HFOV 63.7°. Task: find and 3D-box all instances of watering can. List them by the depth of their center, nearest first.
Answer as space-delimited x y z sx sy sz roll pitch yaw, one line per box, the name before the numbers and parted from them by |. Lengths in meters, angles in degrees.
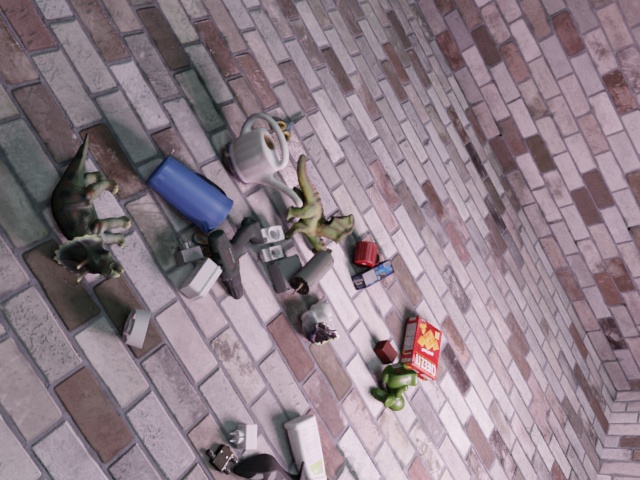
watering can | -0.193 -0.245 1.713 0.104 0.222 0.349 -11 82 -64

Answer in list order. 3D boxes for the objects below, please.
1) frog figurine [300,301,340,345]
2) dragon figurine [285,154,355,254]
frog figurine | -0.007 0.278 1.780 0.136 0.121 0.163 22 24 -27
dragon figurine | 0.005 -0.090 1.788 0.243 0.400 0.125 15 38 3
